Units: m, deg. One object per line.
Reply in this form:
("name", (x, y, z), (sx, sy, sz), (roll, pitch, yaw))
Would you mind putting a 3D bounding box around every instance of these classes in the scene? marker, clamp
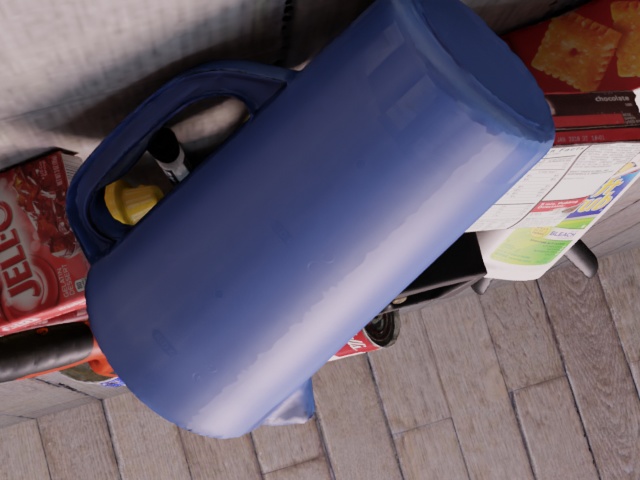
("marker", (-0.091, -0.048, 0.674), (0.020, 0.020, 0.121), (-16, 171, -2))
("clamp", (0.199, -0.020, 0.974), (0.120, 0.039, 0.171), (-6, 130, -3))

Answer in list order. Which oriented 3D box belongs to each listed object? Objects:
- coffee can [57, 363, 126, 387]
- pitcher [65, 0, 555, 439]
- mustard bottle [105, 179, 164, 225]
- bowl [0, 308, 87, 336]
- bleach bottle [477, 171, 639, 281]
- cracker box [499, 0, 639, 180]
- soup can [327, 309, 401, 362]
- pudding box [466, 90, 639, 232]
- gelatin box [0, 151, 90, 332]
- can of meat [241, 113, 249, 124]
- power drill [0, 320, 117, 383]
("coffee can", (-0.213, 0.093, 1.060), (0.102, 0.103, 0.140), (-16, 171, -5))
("pitcher", (-0.010, -0.021, 0.548), (0.149, 0.145, 0.243), (16, 130, -45))
("mustard bottle", (-0.188, 0.004, 0.695), (0.192, 0.058, 0.096), (-19, 172, 16))
("bowl", (-0.195, 0.027, 0.836), (0.162, 0.055, 0.162), (-16, 171, -3))
("bleach bottle", (0.204, -0.064, 0.840), (0.102, 0.068, 0.251), (7, 141, -28))
("cracker box", (0.190, -0.096, 0.683), (0.214, 0.072, 0.164), (-18, 162, 16))
("soup can", (0.016, 0.080, 1.022), (0.102, 0.068, 0.068), (-18, 172, 36))
("pudding box", (0.119, -0.043, 0.613), (0.090, 0.039, 0.114), (-4, 155, -20))
("gelatin box", (-0.166, 0.002, 0.621), (0.073, 0.089, 0.030), (-19, 170, 15))
("can of meat", (-0.003, -0.057, 0.666), (0.083, 0.057, 0.102), (-10, 169, -20))
("power drill", (-0.234, 0.096, 0.816), (0.187, 0.057, 0.185), (-12, 171, -27))
